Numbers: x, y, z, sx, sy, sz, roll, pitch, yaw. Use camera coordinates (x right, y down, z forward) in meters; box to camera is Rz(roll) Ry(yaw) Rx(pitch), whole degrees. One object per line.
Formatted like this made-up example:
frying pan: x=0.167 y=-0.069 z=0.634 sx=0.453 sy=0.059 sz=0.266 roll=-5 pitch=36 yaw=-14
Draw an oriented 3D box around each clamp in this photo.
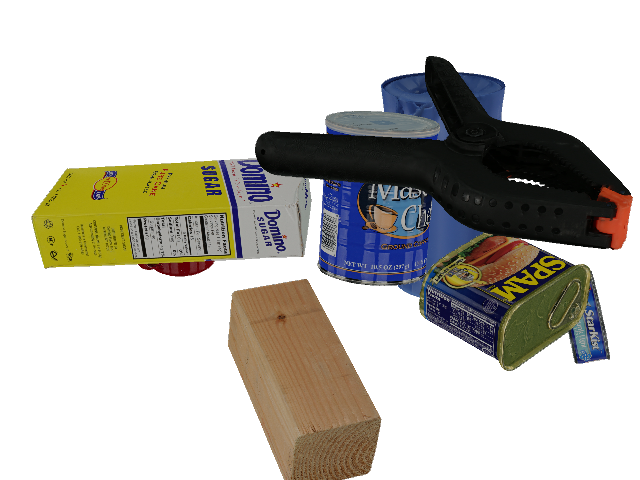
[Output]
clamp: x=0.076 y=-0.044 z=0.608 sx=0.164 sy=0.036 sz=0.210 roll=-25 pitch=40 yaw=-29

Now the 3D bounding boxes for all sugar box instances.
sugar box: x=-0.097 y=-0.021 z=0.729 sx=0.176 sy=0.048 sz=0.093 roll=-5 pitch=25 yaw=5

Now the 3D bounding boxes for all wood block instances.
wood block: x=-0.022 y=0.145 z=1.110 sx=0.090 sy=0.090 sz=0.206 roll=-9 pitch=43 yaw=-19

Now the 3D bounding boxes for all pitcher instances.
pitcher: x=0.142 y=-0.065 z=1.198 sx=0.149 sy=0.243 sz=0.145 roll=-6 pitch=22 yaw=-9

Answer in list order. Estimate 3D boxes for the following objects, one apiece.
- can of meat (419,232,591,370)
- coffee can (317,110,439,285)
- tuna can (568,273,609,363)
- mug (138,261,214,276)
can of meat: x=0.136 y=0.040 z=0.795 sx=0.101 sy=0.057 sz=0.084 roll=-27 pitch=40 yaw=-34
coffee can: x=0.052 y=-0.041 z=0.975 sx=0.103 sy=0.140 sz=0.103 roll=3 pitch=16 yaw=-1
tuna can: x=0.252 y=0.074 z=1.024 sx=0.034 sy=0.086 sz=0.086 roll=-12 pitch=-3 yaw=12
mug: x=-0.163 y=-0.008 z=1.183 sx=0.093 sy=0.081 sz=0.117 roll=21 pitch=39 yaw=25
